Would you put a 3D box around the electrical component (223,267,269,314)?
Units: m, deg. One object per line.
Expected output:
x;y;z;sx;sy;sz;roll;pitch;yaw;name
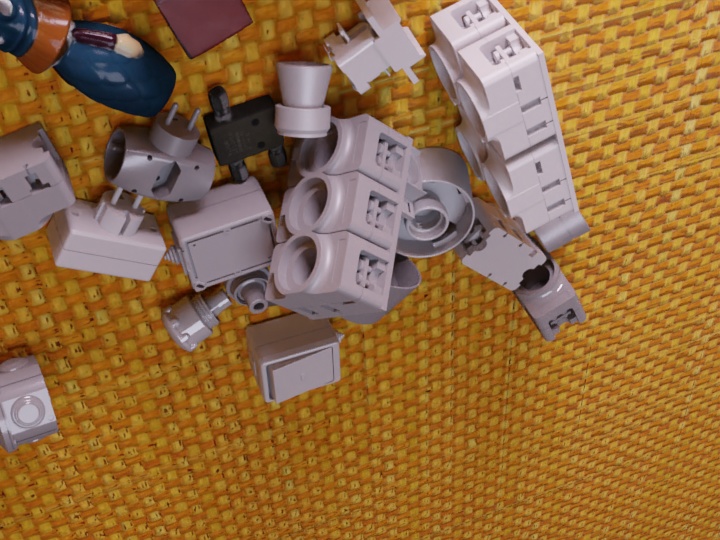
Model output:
-0.100;0.012;0.965;0.043;0.062;0.043;-15;137;-15;electrical component

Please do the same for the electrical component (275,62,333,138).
-0.045;-0.135;0.849;0.045;0.045;0.055;-4;107;-25;electrical component

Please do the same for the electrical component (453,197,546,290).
0.130;-0.028;1.053;0.050;0.055;0.089;-46;135;18;electrical component

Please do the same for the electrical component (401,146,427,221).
0.018;-0.079;0.934;0.064;0.081;0.042;-26;144;32;electrical component

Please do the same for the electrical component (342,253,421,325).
0.000;0.000;0.980;0.099;0.099;0.064;13;130;-37;electrical component

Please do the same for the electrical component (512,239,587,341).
0.184;0.018;1.101;0.050;0.089;0.055;-32;138;4;electrical component

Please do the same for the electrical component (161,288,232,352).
-0.147;0.041;0.983;0.062;0.048;0.048;-34;138;-3;electrical component

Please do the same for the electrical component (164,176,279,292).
-0.122;-0.031;0.911;0.096;0.061;0.061;-19;138;-10;electrical component

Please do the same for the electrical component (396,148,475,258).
0.058;-0.062;0.994;0.099;0.064;0.099;-5;131;-6;electrical component

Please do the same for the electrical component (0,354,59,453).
-0.302;0.116;0.949;0.051;0.080;0.080;-18;137;-20;electrical component

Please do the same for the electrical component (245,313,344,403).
-0.058;0.083;1.059;0.096;0.061;0.061;-16;137;-14;electrical component

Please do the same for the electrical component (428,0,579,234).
0.120;-0.129;0.911;0.060;0.105;0.186;-27;138;-1;electrical component

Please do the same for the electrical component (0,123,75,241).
-0.268;-0.061;0.812;0.089;0.050;0.055;-24;138;-5;electrical component

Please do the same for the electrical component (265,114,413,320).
-0.020;-0.043;0.874;0.089;0.150;0.062;-9;155;45;electrical component

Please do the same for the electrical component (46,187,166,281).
-0.199;-0.039;0.873;0.083;0.047;0.075;11;125;-36;electrical component

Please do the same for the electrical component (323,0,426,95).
0.009;-0.177;0.852;0.064;0.042;0.081;-33;138;11;electrical component

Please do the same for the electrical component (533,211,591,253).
0.194;-0.050;1.067;0.047;0.055;0.055;-33;138;10;electrical component

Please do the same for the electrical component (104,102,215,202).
-0.150;-0.097;0.844;0.077;0.043;0.079;10;126;-35;electrical component
